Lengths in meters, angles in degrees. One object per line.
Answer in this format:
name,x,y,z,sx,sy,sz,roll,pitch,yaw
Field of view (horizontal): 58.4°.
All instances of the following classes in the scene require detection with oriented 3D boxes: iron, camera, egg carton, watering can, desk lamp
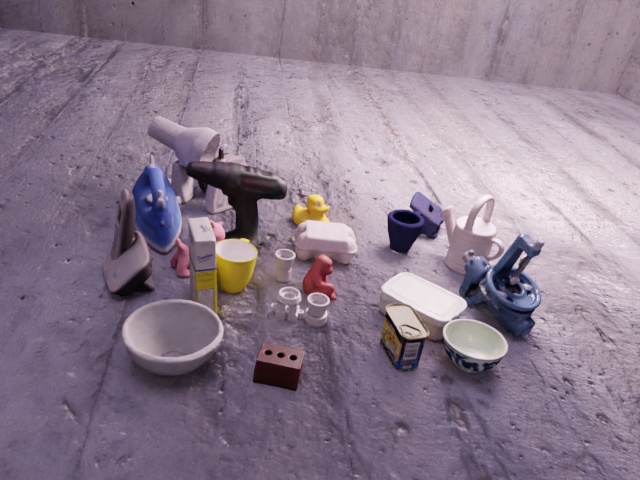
iron,-0.382,-0.091,1.348,0.119,0.141,0.257,-5,32,-22
camera,-0.276,-0.188,1.584,0.142,0.101,0.137,29,36,32
egg carton,0.012,0.005,1.358,0.150,0.069,0.107,5,30,-7
watering can,0.362,-0.022,1.371,0.172,0.194,0.101,19,32,18
desk lamp,-0.364,-0.204,1.475,0.203,0.213,0.118,14,30,9

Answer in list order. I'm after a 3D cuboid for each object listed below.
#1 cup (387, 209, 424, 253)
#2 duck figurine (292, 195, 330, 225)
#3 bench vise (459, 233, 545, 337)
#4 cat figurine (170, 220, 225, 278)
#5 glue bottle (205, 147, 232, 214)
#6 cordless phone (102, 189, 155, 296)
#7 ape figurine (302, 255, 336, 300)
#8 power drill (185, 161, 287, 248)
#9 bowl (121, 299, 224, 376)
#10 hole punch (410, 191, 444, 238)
cup,0.213,-0.021,1.430,0.091,0.095,0.118,27,35,30
duck figurine,-0.020,-0.078,1.475,0.104,0.086,0.078,20,32,19
bench vise,0.375,0.068,1.193,0.206,0.220,0.122,30,36,32
cat figurine,-0.257,0.007,1.236,0.128,0.118,0.067,-15,37,-35
glue bottle,-0.253,-0.155,1.459,0.037,0.173,0.078,30,36,33
cordless phone,-0.383,0.004,1.139,0.094,0.185,0.147,-9,34,-28
ape figurine,0.003,0.075,1.212,0.076,0.092,0.078,9,30,1
power drill,-0.192,-0.082,1.314,0.230,0.208,0.075,-2,32,-18
bowl,-0.252,0.179,0.983,0.167,0.075,0.167,7,30,-4
hole punch,0.286,-0.071,1.539,0.101,0.091,0.109,16,31,12
